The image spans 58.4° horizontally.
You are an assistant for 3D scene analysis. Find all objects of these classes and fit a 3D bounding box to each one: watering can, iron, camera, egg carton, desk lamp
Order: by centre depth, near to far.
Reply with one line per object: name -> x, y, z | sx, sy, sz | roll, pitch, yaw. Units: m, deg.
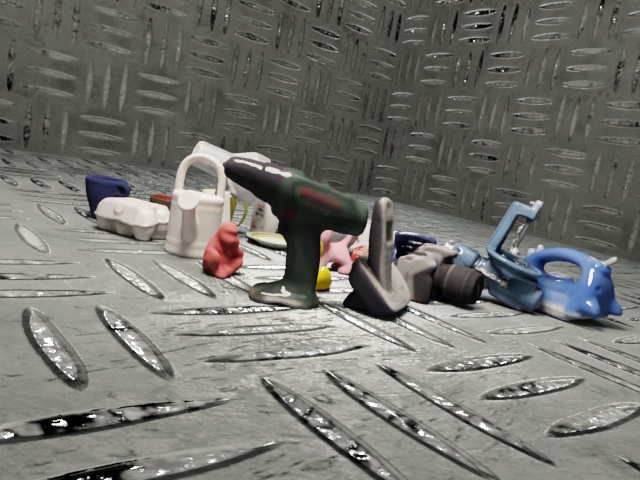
camera -> 0.230, 0.067, 1.079 | 0.136, 0.101, 0.144 | 16, 11, 35
watering can -> -0.231, -0.067, 1.088 | 0.101, 0.194, 0.172 | 6, 9, -23
iron -> 0.489, 0.077, 1.185 | 0.119, 0.141, 0.257 | 4, 10, -34
egg carton -> -0.385, -0.046, 1.187 | 0.150, 0.069, 0.107 | 14, 9, 23
desk lamp -> -0.228, -0.111, 1.315 | 0.204, 0.213, 0.117 | 6, 10, -28

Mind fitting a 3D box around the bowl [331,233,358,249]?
bowl -> 0.015, -0.008, 1.398 | 0.167, 0.075, 0.167 | 10, 9, -1

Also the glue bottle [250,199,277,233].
glue bottle -> -0.135, -0.095, 1.456 | 0.037, 0.173, 0.077 | 1, 12, -45

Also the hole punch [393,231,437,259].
hole punch -> 0.228, 0.021, 1.404 | 0.108, 0.091, 0.101 | 12, 9, 10

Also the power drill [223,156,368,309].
power drill -> -0.047, -0.008, 0.876 | 0.230, 0.208, 0.075 | 9, 9, -8

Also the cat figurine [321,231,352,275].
cat figurine -> 0.011, 0.004, 1.169 | 0.128, 0.118, 0.067 | 6, 10, -26

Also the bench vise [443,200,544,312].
bench vise -> 0.351, 0.018, 1.137 | 0.207, 0.220, 0.122 | 12, 9, 9

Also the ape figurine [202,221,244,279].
ape figurine -> -0.164, 0.014, 0.986 | 0.078, 0.092, 0.075 | 4, 11, -36

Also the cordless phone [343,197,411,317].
cordless phone -> 0.109, 0.023, 0.937 | 0.094, 0.185, 0.148 | 13, 9, 18

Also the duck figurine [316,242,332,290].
duck figurine -> -0.016, 0.038, 1.024 | 0.078, 0.086, 0.104 | 4, 11, -37

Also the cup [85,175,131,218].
cup -> -0.476, -0.092, 1.294 | 0.117, 0.095, 0.092 | 14, 9, 24
